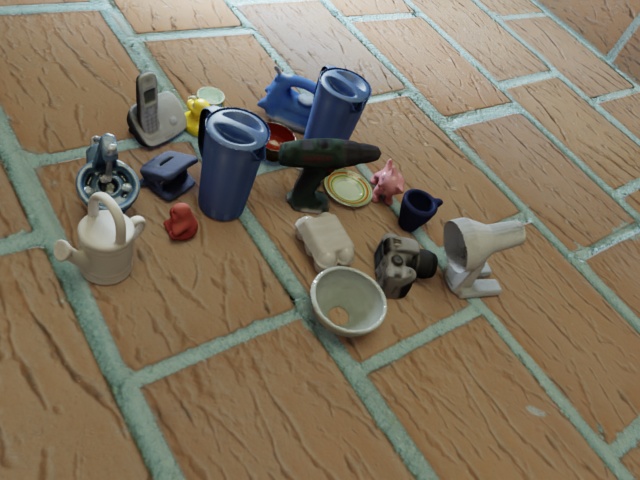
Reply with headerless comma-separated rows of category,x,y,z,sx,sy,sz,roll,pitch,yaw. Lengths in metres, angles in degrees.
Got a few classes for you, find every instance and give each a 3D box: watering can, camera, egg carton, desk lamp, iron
watering can,-0.402,-0.004,1.064,0.101,0.194,0.173,27,47,2
camera,0.204,0.055,1.318,0.137,0.100,0.143,11,48,-13
egg carton,0.012,0.005,1.306,0.107,0.069,0.150,-13,57,-30
desk lamp,0.364,0.034,1.322,0.204,0.213,0.117,-3,52,-23
iron,-0.031,-0.379,1.568,0.258,0.141,0.118,19,47,-5

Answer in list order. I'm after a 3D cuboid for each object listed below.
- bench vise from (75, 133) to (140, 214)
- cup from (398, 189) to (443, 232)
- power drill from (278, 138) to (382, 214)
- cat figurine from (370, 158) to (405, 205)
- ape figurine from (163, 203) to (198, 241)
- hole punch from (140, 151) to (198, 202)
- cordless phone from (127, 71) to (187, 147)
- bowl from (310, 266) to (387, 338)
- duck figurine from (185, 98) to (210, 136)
bench vise,-0.444,-0.147,1.152,0.122,0.219,0.207,-26,64,-36
cup,0.247,-0.069,1.445,0.118,0.095,0.091,-9,55,-28
power drill,0.006,-0.157,1.347,0.230,0.208,0.075,6,49,-17
cat figurine,0.179,-0.154,1.475,0.067,0.117,0.127,12,48,-12
ape figurine,-0.294,-0.045,1.211,0.076,0.092,0.078,18,47,-6
hole punch,-0.342,-0.157,1.289,0.101,0.091,0.109,34,47,9
cordless phone,-0.380,-0.323,1.351,0.094,0.185,0.148,35,48,10
bowl,0.052,0.141,1.202,0.168,0.074,0.167,11,48,-12
duck figurine,-0.297,-0.313,1.444,0.104,0.086,0.078,35,47,9
